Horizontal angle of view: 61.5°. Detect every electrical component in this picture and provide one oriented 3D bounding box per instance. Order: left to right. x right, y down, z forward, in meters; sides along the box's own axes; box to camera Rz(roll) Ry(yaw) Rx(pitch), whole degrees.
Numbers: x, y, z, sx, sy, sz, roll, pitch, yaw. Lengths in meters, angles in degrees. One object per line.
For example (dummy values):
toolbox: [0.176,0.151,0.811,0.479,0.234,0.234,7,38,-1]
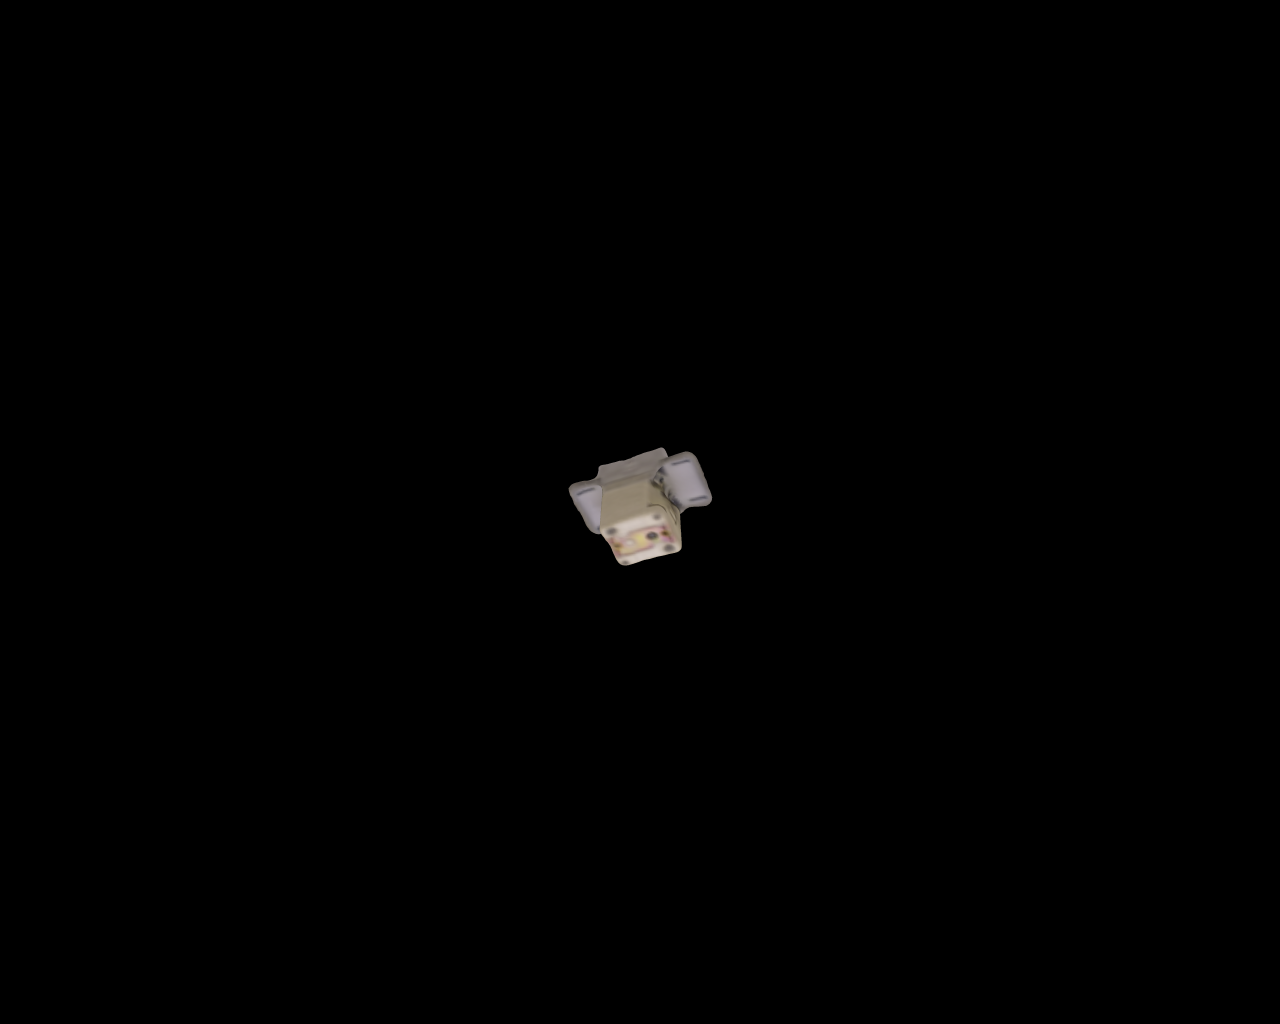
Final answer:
electrical component: [0.001,-0.003,0.650,0.081,0.042,0.064,-17,39,14]
